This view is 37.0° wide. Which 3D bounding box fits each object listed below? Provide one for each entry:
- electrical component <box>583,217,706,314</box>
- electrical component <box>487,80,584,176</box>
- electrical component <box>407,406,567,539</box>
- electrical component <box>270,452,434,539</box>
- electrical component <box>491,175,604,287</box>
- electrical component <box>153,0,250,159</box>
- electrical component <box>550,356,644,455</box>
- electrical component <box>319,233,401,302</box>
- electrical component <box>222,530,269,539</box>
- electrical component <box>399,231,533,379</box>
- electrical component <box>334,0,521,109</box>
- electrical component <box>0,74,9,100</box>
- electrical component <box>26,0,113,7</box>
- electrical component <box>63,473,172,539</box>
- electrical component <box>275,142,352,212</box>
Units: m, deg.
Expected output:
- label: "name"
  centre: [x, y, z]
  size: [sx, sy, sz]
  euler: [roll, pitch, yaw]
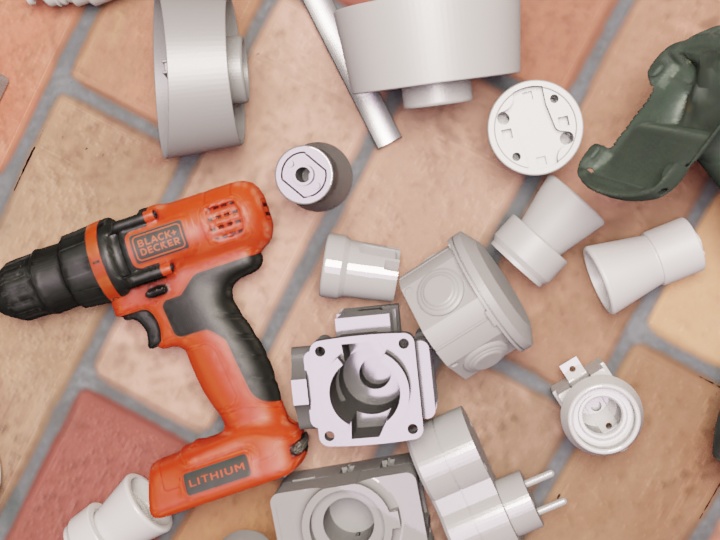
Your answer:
- label: "electrical component"
  centre: [0.174, -0.005, 0.650]
  size: [0.065, 0.044, 0.044]
  euler: [-22, 91, 2]
- label: "electrical component"
  centre: [0.104, -0.084, 0.647]
  size: [0.055, 0.047, 0.055]
  euler: [0, 94, 6]
- label: "electrical component"
  centre: [0.089, 0.147, 0.661]
  size: [0.074, 0.052, 0.138]
  euler: [-24, 92, 6]
- label: "electrical component"
  centre: [0.005, 0.199, 0.668]
  size: [0.089, 0.062, 0.150]
  euler: [-11, 93, 6]
- label: "electrical component"
  centre: [0.113, -0.023, 0.652]
  size: [0.045, 0.045, 0.055]
  euler: [42, 97, 2]
- label: "electrical component"
  centre: [-0.100, -0.117, 0.643]
  size: [0.064, 0.099, 0.099]
  euler: [-4, 93, 0]
- label: "electrical component"
  centre: [0.144, 0.084, 0.650]
  size: [0.048, 0.055, 0.066]
  euler: [-33, 90, 7]
- label: "electrical component"
  centre: [0.000, 0.000, 0.668]
  size: [0.046, 0.040, 0.040]
  euler: [9, 95, 0]
- label: "electrical component"
  centre: [-0.071, 0.181, 0.666]
  size: [0.040, 0.078, 0.040]
  euler: [0, 93, 6]
- label: "electrical component"
  centre: [0.064, 0.021, 0.643]
  size: [0.051, 0.080, 0.080]
  euler: [-33, 90, 12]
- label: "electrical component"
  centre: [0.042, -0.126, 0.623]
  size: [0.108, 0.108, 0.060]
  euler: [-6, 99, 6]
- label: "electrical component"
  centre: [-0.276, -0.104, 0.684]
  size: [0.066, 0.047, 0.076]
  euler: [28, 96, 3]
- label: "electrical component"
  centre: [-0.172, -0.184, 0.672]
  size: [0.078, 0.040, 0.040]
  euler: [-18, 92, 7]
- label: "electrical component"
  centre: [-0.156, 0.164, 0.691]
  size: [0.055, 0.045, 0.045]
  euler: [-38, 90, 7]
- label: "electrical component"
  centre: [-0.030, -0.057, 0.653]
  size: [0.044, 0.065, 0.044]
  euler: [0, 94, 6]
